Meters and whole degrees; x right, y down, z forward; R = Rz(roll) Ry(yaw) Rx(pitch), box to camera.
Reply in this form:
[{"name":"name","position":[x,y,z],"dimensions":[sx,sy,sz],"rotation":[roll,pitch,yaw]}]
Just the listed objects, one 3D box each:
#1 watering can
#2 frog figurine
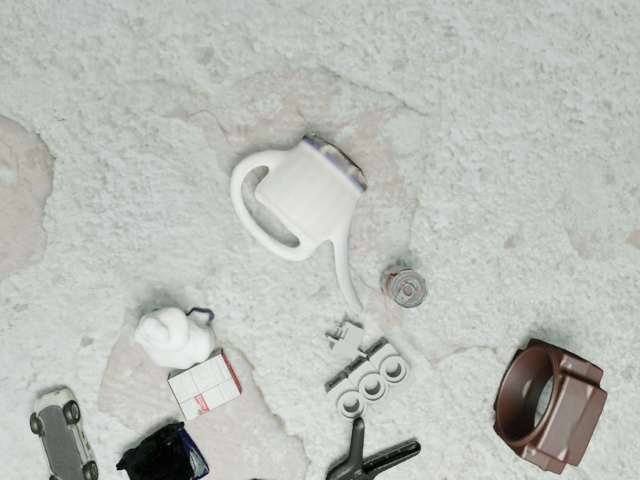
[{"name":"watering can","position":[0.003,-0.047,0.939],"dimensions":[0.347,0.104,0.225],"rotation":[42,87,-3]},{"name":"frog figurine","position":[-0.252,0.172,0.887],"dimensions":[0.137,0.160,0.123],"rotation":[22,91,-6]}]
